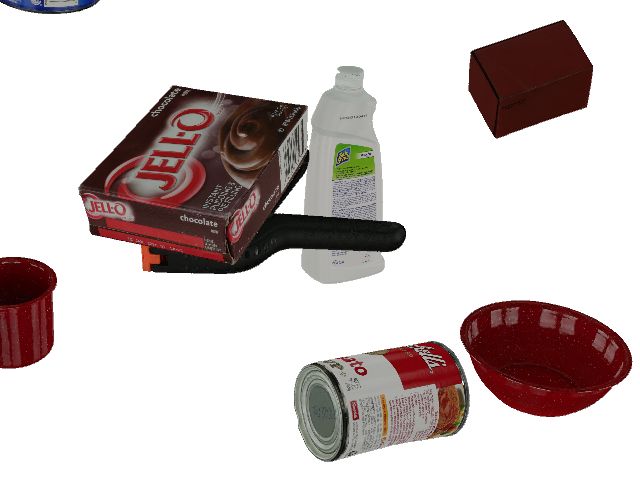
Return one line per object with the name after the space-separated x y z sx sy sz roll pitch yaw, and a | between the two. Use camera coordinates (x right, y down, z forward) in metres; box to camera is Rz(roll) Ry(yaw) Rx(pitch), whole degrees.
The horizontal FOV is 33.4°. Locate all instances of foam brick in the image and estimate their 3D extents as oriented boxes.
0.158 -0.122 0.808 0.078 0.051 0.053 -19 -29 -5 | foam brick

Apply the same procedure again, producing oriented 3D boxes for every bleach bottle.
0.033 -0.077 1.234 0.102 0.251 0.068 -13 30 -31 | bleach bottle

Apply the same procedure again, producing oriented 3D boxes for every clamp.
-0.056 -0.020 0.900 0.209 0.036 0.165 -13 35 -22 | clamp

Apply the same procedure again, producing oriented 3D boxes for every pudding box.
-0.067 -0.040 0.599 0.090 0.039 0.113 12 40 18 | pudding box

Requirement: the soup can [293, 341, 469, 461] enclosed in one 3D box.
0.041 0.110 0.732 0.102 0.068 0.069 -6 3 -30 | soup can

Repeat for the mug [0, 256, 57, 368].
-0.314 0.081 1.066 0.093 0.081 0.117 9 31 5 | mug

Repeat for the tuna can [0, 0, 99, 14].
-0.203 -0.201 0.793 0.086 0.034 0.086 6 36 -5 | tuna can

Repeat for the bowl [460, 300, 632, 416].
0.211 0.120 1.020 0.162 0.055 0.162 4 27 -2 | bowl
